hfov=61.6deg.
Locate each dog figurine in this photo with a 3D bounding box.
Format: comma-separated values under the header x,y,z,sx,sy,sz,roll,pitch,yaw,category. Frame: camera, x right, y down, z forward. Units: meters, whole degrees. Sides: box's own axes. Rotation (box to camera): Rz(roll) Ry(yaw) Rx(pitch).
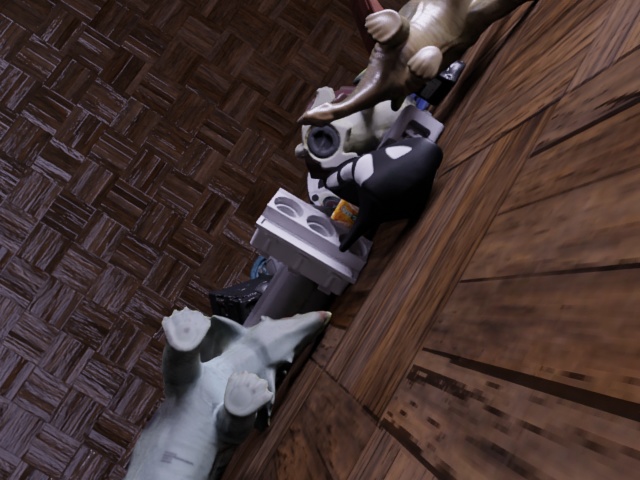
x,y,z,sx,sy,sz,roll,pitch,yaw,category
0.062,-0.168,0.816,0.190,0.172,0.121,-33,-66,-71,dog figurine
0.053,-0.138,1.210,0.219,0.109,0.191,2,-88,-74,dog figurine

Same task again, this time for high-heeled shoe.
x,y,z,sx,sy,sz,roll,pitch,yaw,category
0.074,-0.081,0.559,0.145,0.086,0.249,-52,10,32,high-heeled shoe

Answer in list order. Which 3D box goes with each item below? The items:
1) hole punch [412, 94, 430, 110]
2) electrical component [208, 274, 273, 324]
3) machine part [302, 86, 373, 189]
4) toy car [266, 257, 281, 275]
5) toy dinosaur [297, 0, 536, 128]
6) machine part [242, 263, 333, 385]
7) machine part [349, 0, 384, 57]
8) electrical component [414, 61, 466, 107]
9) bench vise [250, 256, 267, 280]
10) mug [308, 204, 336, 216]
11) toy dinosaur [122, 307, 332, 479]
x,y,z,sx,sy,sz,roll,pitch,yaw,category
0.150,-0.253,0.988,0.142,0.092,0.116,-56,8,-16,hole punch
-0.109,0.098,0.863,0.115,0.058,0.134,-15,9,-38,electrical component
0.048,-0.167,0.892,0.056,0.179,0.179,15,68,46,machine part
-0.042,0.039,0.972,0.161,0.103,0.109,-61,5,-24,toy car
0.152,-0.265,0.627,0.471,0.105,0.198,-40,5,-13,toy dinosaur
-0.056,0.113,0.665,0.243,0.079,0.079,-59,3,-3,machine part
0.165,-0.407,0.953,0.201,0.201,0.087,-13,-19,-14,machine part
0.165,-0.250,0.839,0.048,0.075,0.119,-58,7,-19,electrical component
-0.115,0.116,1.190,0.223,0.129,0.240,-56,-4,9,bench vise
-0.002,-0.003,0.881,0.109,0.081,0.107,-26,-55,-84,mug
-0.120,0.205,0.466,0.192,0.131,0.405,104,-170,-57,toy dinosaur
